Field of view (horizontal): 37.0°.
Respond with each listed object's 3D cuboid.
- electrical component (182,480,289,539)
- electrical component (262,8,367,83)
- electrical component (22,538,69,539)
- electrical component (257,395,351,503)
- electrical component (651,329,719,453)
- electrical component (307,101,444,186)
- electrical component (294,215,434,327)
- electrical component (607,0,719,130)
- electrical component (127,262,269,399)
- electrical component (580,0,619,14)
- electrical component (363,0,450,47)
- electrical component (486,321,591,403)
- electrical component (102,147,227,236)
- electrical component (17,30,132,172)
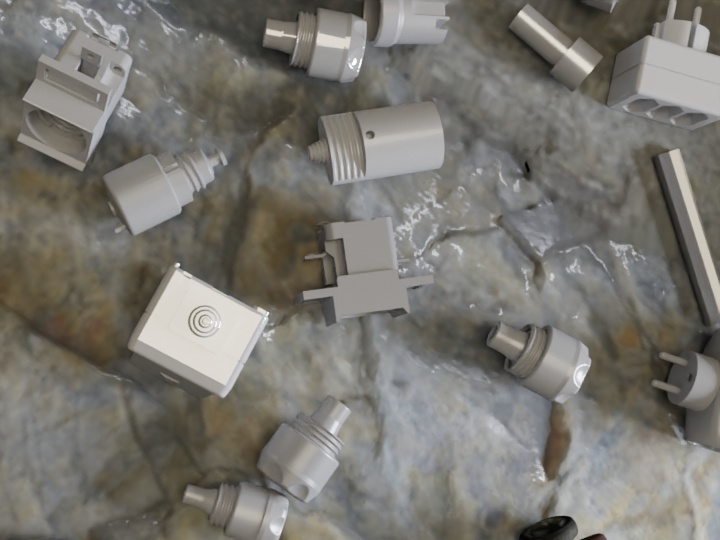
[{"bbox_3d":[-0.076,0.142,0.644,0.061,0.035,0.035,19,83,-8],"label":"electrical component"},{"bbox_3d":[-0.029,-0.142,0.669,0.062,0.043,0.043,9,84,-10],"label":"electrical component"},{"bbox_3d":[-0.178,0.182,0.598,0.080,0.080,0.051,4,90,-11],"label":"electrical component"},{"bbox_3d":[-0.030,0.106,0.651,0.043,0.043,0.062,38,78,-6],"label":"electrical component"},{"bbox_3d":[0.228,0.076,0.704,0.079,0.044,0.077,19,83,-9],"label":"electrical component"},{"bbox_3d":[0.007,-0.078,0.671,0.081,0.043,0.043,-10,88,-12],"label":"electrical component"},{"bbox_3d":[0.000,0.000,0.665,0.081,0.042,0.063,-7,86,-12],"label":"electrical component"},{"bbox_3d":[0.210,-0.141,0.714,0.066,0.047,0.076,13,84,-10],"label":"electrical component"},{"bbox_3d":[-0.096,0.038,0.615,0.062,0.096,0.061,29,82,-9],"label":"electrical component"},{"bbox_3d":[0.148,-0.206,0.696,0.057,0.078,0.058,25,81,10],"label":"electrical component"},{"bbox_3d":[0.029,-0.162,0.684,0.046,0.040,0.040,-1,86,-18],"label":"electrical component"},{"bbox_3d":[0.111,0.054,0.683,0.062,0.043,0.043,28,81,-7],"label":"electrical component"},{"bbox_3d":[-0.117,-0.052,0.646,0.078,0.040,0.040,-28,92,-12],"label":"electrical component"},{"bbox_3d":[-0.164,-0.100,0.627,0.042,0.081,0.063,27,59,-9],"label":"electrical component"}]
